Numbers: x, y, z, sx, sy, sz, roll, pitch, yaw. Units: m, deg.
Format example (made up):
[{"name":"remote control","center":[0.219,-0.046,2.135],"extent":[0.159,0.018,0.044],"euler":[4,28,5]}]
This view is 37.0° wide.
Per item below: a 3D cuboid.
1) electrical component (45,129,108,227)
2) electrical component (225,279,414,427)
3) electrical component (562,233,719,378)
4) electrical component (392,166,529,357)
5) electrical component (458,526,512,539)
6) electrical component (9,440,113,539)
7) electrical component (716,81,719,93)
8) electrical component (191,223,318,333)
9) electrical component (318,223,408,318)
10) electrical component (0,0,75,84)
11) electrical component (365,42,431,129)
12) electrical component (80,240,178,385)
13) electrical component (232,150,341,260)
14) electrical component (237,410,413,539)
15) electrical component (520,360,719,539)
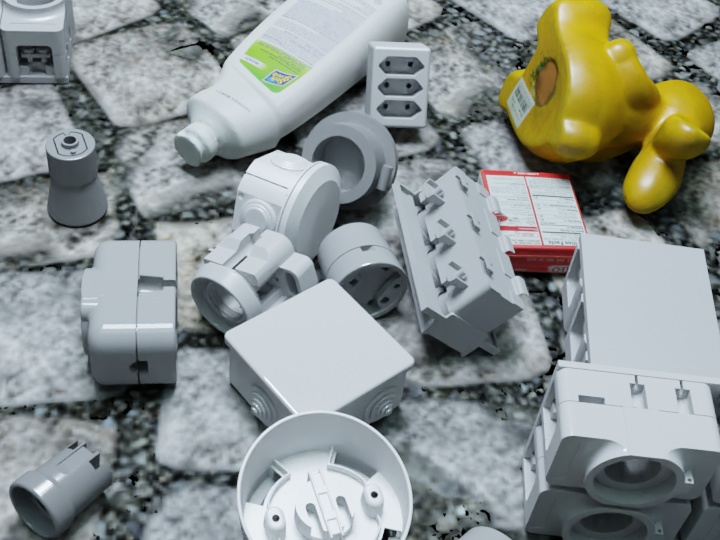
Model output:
[{"name":"electrical component","center":[-0.208,-0.069,0.783],"extent":[0.044,0.065,0.044],"euler":[4,47,-4]},{"name":"electrical component","center":[-0.028,0.065,0.692],"extent":[0.100,0.048,0.100],"euler":[-28,56,-29]},{"name":"electrical component","center":[0.188,0.054,0.724],"extent":[0.089,0.061,0.150],"euler":[8,46,-1]},{"name":"electrical component","center":[0.070,-0.010,0.758],"extent":[0.079,0.063,0.121],"euler":[32,33,-37]},{"name":"electrical component","center":[0.065,0.176,0.597],"extent":[0.055,0.055,0.047],"euler":[36,49,24]},{"name":"electrical component","center":[-0.172,0.126,0.623],"extent":[0.040,0.040,0.046],"euler":[31,44,20]},{"name":"electrical component","center":[0.399,-0.163,0.962],"extent":[0.109,0.056,0.108],"euler":[-16,51,-22]},{"name":"electrical component","center":[-0.077,0.009,0.731],"extent":[0.078,0.058,0.057],"euler":[17,46,34]},{"name":"electrical component","center":[0.000,0.000,0.755],"extent":[0.055,0.055,0.047],"euler":[-9,45,-16]},{"name":"electrical component","center":[-0.321,-0.208,0.901],"extent":[0.150,0.061,0.089],"euler":[-1,47,-9]},{"name":"electrical component","center":[0.029,-0.159,0.907],"extent":[0.047,0.065,0.076],"euler":[1,18,-7]},{"name":"electrical component","center":[-0.151,0.027,0.708],"extent":[0.059,0.053,0.095],"euler":[-1,47,-8]},{"name":"electrical component","center":[-0.051,-0.044,0.772],"extent":[0.051,0.080,0.080],"euler":[22,48,20]},{"name":"electrical component","center":[-0.021,0.139,0.613],"extent":[0.099,0.064,0.099],"euler":[4,46,-4]},{"name":"electrical component","center":[0.198,0.119,0.633],"extent":[0.186,0.105,0.060],"euler":[7,46,-2]}]
